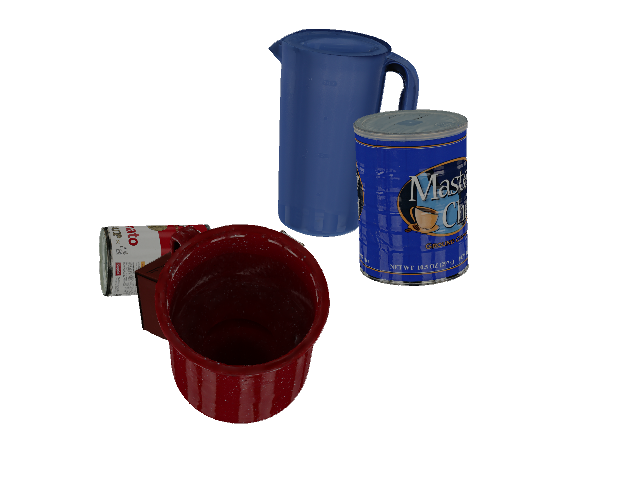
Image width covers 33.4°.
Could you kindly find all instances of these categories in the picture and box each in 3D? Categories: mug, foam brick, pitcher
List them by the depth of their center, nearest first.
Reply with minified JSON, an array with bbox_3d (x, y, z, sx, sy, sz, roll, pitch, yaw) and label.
[{"bbox_3d":[-0.052,0.043,0.604,0.093,0.117,0.081,-31,-26,-22],"label":"mug"},{"bbox_3d":[-0.095,0.037,0.820,0.053,0.051,0.078,17,33,37],"label":"foam brick"},{"bbox_3d":[0.019,-0.131,1.313,0.144,0.243,0.149,-9,27,-28],"label":"pitcher"}]

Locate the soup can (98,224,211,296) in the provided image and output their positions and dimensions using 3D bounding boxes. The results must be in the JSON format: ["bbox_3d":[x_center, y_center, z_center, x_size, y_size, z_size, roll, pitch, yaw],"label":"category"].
[{"bbox_3d":[-0.158,0.019,1.025,0.102,0.068,0.069,-1,0,-18],"label":"soup can"}]

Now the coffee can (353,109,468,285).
[{"bbox_3d":[0.084,-0.042,0.980,0.103,0.140,0.103,-3,18,1],"label":"coffee can"}]

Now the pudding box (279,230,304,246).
[{"bbox_3d":[-0.070,0.048,1.258,0.039,0.090,0.113,31,28,5],"label":"pudding box"}]
